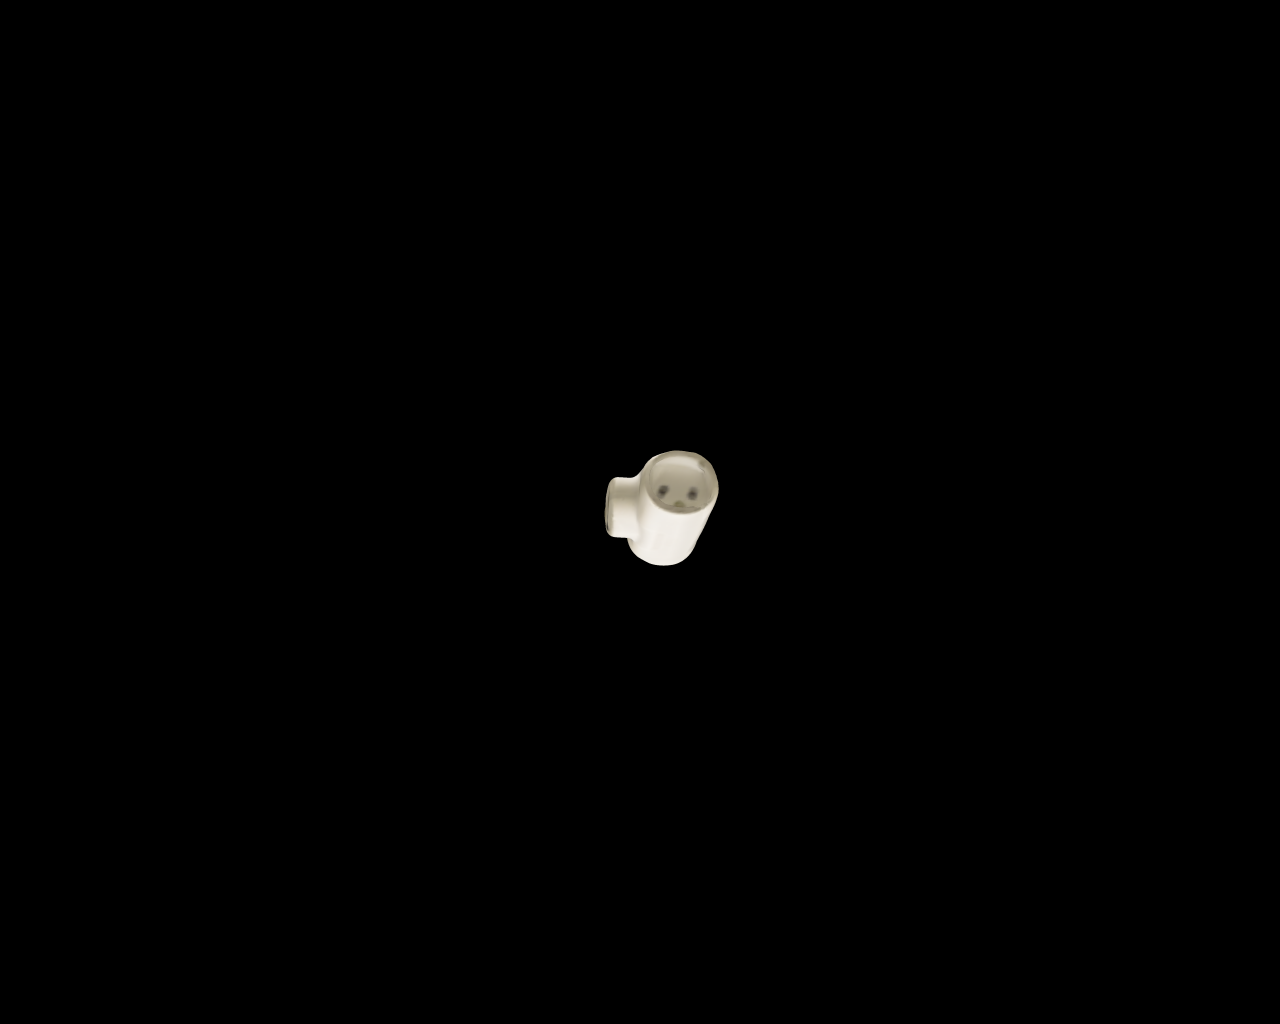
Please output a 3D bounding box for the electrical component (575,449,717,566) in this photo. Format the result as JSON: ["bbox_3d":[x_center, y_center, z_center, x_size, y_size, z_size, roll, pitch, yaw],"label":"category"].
[{"bbox_3d":[0.001,-0.003,0.650,0.079,0.043,0.077,3,-26,-7],"label":"electrical component"}]
